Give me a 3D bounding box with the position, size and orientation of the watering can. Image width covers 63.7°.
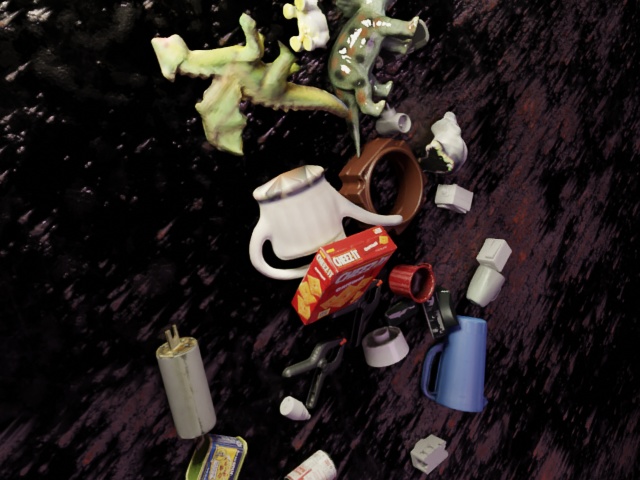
[{"bbox_3d":[0.003,-0.055,1.085,0.350,0.105,0.221,-25,110,-16],"label":"watering can"}]

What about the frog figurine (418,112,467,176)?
[{"bbox_3d":[0.333,-0.247,1.334,0.162,0.123,0.134,-52,154,-32],"label":"frog figurine"}]

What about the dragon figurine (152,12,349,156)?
[{"bbox_3d":[-0.134,-0.278,1.011,0.405,0.123,0.243,34,91,-31],"label":"dragon figurine"}]
